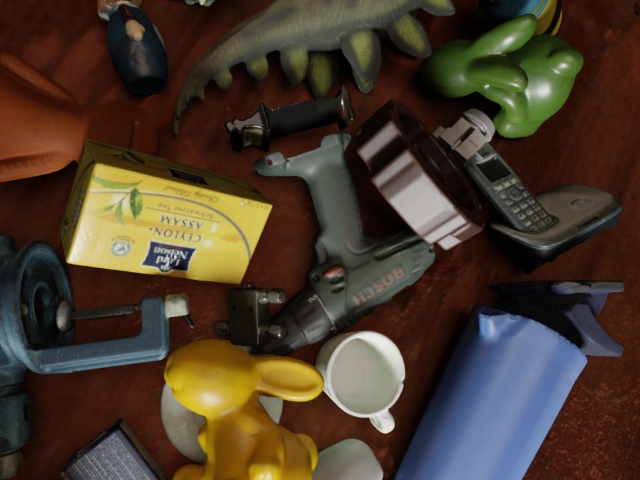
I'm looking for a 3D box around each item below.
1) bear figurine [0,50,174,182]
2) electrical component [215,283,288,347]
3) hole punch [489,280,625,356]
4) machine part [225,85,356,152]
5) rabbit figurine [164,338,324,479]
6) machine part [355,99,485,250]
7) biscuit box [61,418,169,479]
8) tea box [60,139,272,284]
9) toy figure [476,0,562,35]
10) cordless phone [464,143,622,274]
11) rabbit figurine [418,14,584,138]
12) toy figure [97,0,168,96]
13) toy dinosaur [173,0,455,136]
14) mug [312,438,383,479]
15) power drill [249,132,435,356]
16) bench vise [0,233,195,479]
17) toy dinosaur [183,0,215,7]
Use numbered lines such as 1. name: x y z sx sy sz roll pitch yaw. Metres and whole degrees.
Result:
1. bear figurine: -0.254 -0.106 0.522 0.196 0.132 0.120 6 91 -36
2. electrical component: -0.073 0.075 0.549 0.021 0.094 0.063 -1 86 -53
3. hole punch: 0.283 0.089 0.638 0.116 0.142 0.092 6 85 -27
4. machine part: -0.033 -0.129 0.588 0.139 0.084 0.039 -16 78 -5
5. rabbit figurine: -0.073 0.166 0.501 0.162 0.122 0.173 -28 93 -23
6. machine part: 0.110 -0.071 0.593 0.056 0.179 0.179 -38 96 25
7. biscuit box: -0.158 0.273 0.516 0.063 0.059 0.202 -36 93 -19
8. tea box: -0.144 -0.022 0.509 0.169 0.068 0.098 9 112 -36
9. toy figure: 0.247 -0.295 0.668 0.180 0.082 0.089 -11 119 -56
10. cordless phone: 0.267 -0.064 0.683 0.147 0.088 0.184 -26 72 -17
11. rabbit figurine: 0.209 -0.194 0.646 0.170 0.159 0.121 3 92 -6
12. toy figure: -0.205 -0.231 0.568 0.058 0.064 0.154 -12 81 -53
13. toy dinosaur: 0.024 -0.272 0.620 0.471 0.105 0.198 -26 95 -10
14. mug: 0.021 0.268 0.558 0.107 0.081 0.109 -35 86 -31
15. power drill: -0.001 -0.002 0.588 0.232 0.086 0.207 -22 85 -10
16. bench vise: -0.237 0.095 0.480 0.241 0.128 0.223 -7 74 -4
17. toy dinosaur: -0.186 -0.414 0.574 0.192 0.131 0.405 -43 90 -17
